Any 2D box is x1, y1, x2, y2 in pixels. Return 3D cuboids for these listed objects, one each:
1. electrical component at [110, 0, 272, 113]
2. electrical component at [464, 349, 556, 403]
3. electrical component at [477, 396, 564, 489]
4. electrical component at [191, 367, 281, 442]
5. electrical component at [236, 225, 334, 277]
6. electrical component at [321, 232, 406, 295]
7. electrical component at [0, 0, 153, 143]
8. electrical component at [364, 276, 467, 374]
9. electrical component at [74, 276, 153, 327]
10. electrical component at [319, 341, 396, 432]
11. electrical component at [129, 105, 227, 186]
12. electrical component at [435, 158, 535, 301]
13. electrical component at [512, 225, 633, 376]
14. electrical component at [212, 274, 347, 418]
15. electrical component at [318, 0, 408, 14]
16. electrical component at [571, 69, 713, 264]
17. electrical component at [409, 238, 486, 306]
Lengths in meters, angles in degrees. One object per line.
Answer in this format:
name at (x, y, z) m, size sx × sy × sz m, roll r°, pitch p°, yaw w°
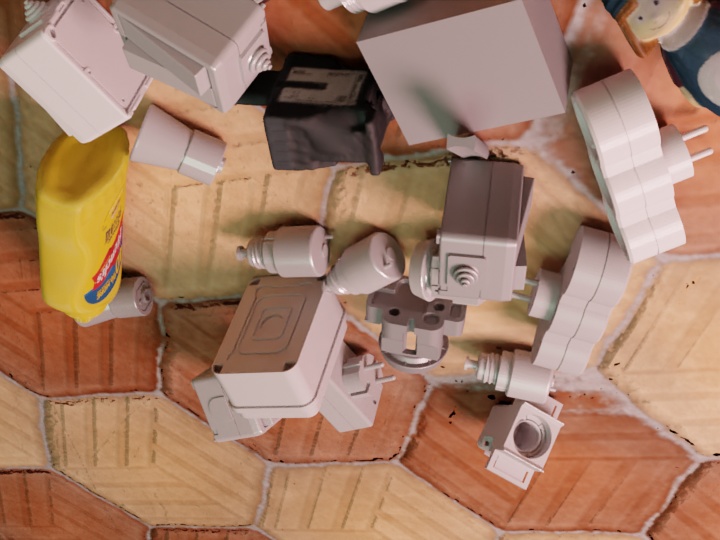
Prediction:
electrical component at (-0.100, -0.142, 0.670) m, size 0.096 × 0.061 × 0.061 m, roll 32°, pitch 164°, yaw 10°
electrical component at (0.126, 0.085, 0.892) m, size 0.078 × 0.040 × 0.040 m, roll 11°, pitch 139°, yaw 6°
electrical component at (0.136, 0.143, 0.929) m, size 0.042 × 0.081 × 0.064 m, roll 30°, pitch 165°, yaw -13°
electrical component at (-0.090, 0.102, 0.949) m, size 0.061 × 0.096 × 0.061 m, roll -14°, pitch 101°, yaw 31°
electrical component at (-0.060, -0.014, 0.845) m, size 0.078 × 0.040 × 0.040 m, roll -1°, pitch 136°, yaw 20°
electrical component at (0.000, 0.000, 0.841) m, size 0.040 × 0.040 × 0.078 m, roll 41°, pitch 134°, yaw -25°
electrical component at (-0.197, -0.143, 0.733) m, size 0.061 × 0.061 × 0.096 m, roll -21°, pitch 127°, yaw 35°
electrical component at (0.044, 0.046, 0.864) m, size 0.078 × 0.058 × 0.057 m, roll 10°, pitch 135°, yaw 8°
electrical component at (-0.215, 0.025, 0.941) m, size 0.065 × 0.044 × 0.044 m, roll -6°, pitch 134°, yaw 17°
electrical component at (-0.005, 0.095, 0.942) m, size 0.076 × 0.047 × 0.083 m, roll -16°, pitch 129°, yaw 32°
electrical component at (-0.131, -0.089, 0.788) m, size 0.065 × 0.044 × 0.044 m, roll 22°, pitch 139°, yaw -13°
electrical component at (0.086, -0.023, 0.744) m, size 0.061 × 0.096 × 0.061 m, roll 6°, pitch 138°, yaw 7°
electrical component at (0.148, 0.021, 0.805) m, size 0.074 × 0.052 × 0.138 m, roll 15°, pitch 139°, yaw 2°
electrical component at (-0.062, 0.062, 0.875) m, size 0.078 × 0.113 × 0.057 m, roll -4°, pitch 132°, yaw 22°
electrical component at (0.003, -0.175, 0.646) m, size 0.062 × 0.043 × 0.043 m, roll -15°, pitch 130°, yaw 33°
electrical component at (0.191, -0.070, 0.692) m, size 0.074 × 0.052 × 0.138 m, roll -22°, pitch 130°, yaw 8°
electrical component at (0.070, 0.002, 0.810) m, size 0.055 × 0.066 × 0.048 m, roll 7°, pitch 104°, yaw 24°
